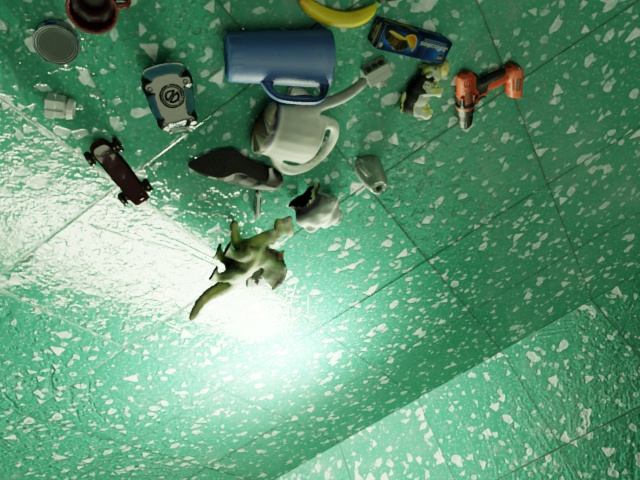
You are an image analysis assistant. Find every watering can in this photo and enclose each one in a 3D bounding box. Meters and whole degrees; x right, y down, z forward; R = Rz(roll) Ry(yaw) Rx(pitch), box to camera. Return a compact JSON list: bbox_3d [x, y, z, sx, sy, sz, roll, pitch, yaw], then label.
[{"bbox_3d":[-0.044,-0.295,1.299,0.224,0.106,0.340,8,138,-29],"label":"watering can"}]

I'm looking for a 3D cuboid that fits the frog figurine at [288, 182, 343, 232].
[{"bbox_3d":[0.005,-0.077,1.533,0.137,0.124,0.157,-49,121,0],"label":"frog figurine"}]

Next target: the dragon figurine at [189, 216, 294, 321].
[{"bbox_3d":[-0.206,0.092,1.545,0.241,0.124,0.407,23,102,-27],"label":"dragon figurine"}]
